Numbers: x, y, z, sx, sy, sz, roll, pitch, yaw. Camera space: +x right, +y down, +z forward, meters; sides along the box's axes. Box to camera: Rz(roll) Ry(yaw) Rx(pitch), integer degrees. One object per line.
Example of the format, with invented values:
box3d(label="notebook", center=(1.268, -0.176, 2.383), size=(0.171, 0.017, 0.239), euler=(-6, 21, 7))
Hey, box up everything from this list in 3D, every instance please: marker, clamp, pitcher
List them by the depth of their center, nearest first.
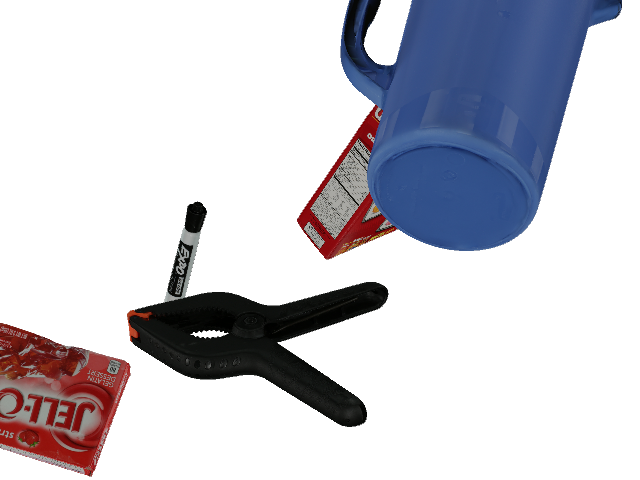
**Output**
box3d(label="pitcher", center=(0.100, -0.116, 0.725), size=(0.149, 0.242, 0.145), euler=(-21, -54, 41))
box3d(label="clamp", center=(-0.048, 0.073, 0.852), size=(0.210, 0.036, 0.164), euler=(9, 33, 13))
box3d(label="marker", center=(-0.129, 0.014, 1.024), size=(0.020, 0.121, 0.020), euler=(13, 34, -9))

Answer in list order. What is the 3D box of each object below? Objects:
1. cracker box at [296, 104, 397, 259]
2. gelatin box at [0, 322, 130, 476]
box3d(label="cracker box", center=(0.086, -0.087, 1.216), size=(0.163, 0.072, 0.214), euler=(-21, -25, -45))
box3d(label="gelatin box", center=(-0.175, 0.101, 0.680), size=(0.089, 0.073, 0.030), euler=(18, -22, -1))
